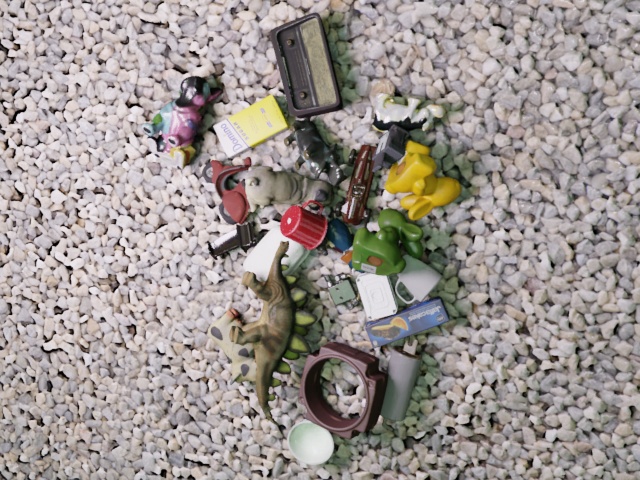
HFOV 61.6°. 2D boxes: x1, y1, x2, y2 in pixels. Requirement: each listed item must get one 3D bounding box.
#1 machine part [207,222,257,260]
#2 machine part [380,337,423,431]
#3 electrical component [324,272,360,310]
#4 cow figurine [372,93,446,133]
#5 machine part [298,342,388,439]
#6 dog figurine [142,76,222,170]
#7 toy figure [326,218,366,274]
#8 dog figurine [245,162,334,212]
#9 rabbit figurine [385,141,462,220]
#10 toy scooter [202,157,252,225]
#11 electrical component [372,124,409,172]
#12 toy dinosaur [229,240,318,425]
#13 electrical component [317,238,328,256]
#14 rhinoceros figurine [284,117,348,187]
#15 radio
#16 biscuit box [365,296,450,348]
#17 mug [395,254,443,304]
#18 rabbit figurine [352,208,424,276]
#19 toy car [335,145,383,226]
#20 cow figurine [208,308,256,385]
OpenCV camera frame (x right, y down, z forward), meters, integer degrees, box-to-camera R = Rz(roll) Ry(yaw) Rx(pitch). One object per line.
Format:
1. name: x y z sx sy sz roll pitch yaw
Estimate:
1. machine part: -0.229 0.007 1.394 0.139 0.039 0.084 -21 64 16
2. machine part: 0.195 0.355 1.335 0.079 0.079 0.243 16 98 9
3. electrical component: 0.060 0.127 1.357 0.078 0.045 0.102 -19 91 10
4. cow figurine: 0.211 -0.292 1.286 0.167 0.068 0.098 14 102 12
5. machine part: 0.054 0.368 1.326 0.201 0.087 0.201 16 99 29
6. dog figurine: -0.339 -0.311 1.372 0.109 0.191 0.219 25 64 10
7. toy figure: 0.068 0.017 1.342 0.064 0.058 0.154 -33 93 17
8. dog figurine: -0.070 -0.125 1.302 0.191 0.172 0.121 4 100 15
9. rabbit figurine: 0.251 -0.125 1.267 0.173 0.122 0.162 20 111 -21
10. toy scooter: -0.212 -0.137 1.369 0.135 0.075 0.184 -28 86 17
11. electrical component: 0.162 -0.205 1.265 0.048 0.075 0.119 26 58 -18
12. toy dinosaur: -0.117 0.230 1.321 0.198 0.105 0.470 11 98 -15
13. electrical component: -0.003 -0.004 1.350 0.021 0.094 0.063 -16 127 -16
14. rhinoceros figurine: -0.008 -0.212 1.319 0.190 0.112 0.073 57 144 15
15. radio: -0.032 -0.419 1.317 0.131 0.073 0.229 -13 91 11
16. biscuit box: 0.215 0.202 1.327 0.203 0.059 0.062 -23 90 11
17. mug: 0.227 0.094 1.312 0.107 0.080 0.109 45 103 16
18. rabbit figurine: 0.167 -0.010 1.272 0.159 0.121 0.170 12 54 20
19. toy car: 0.099 -0.134 1.328 0.089 0.053 0.202 16 98 11
20. cow figurine: -0.215 0.288 1.400 0.127 0.085 0.195 -40 89 5
